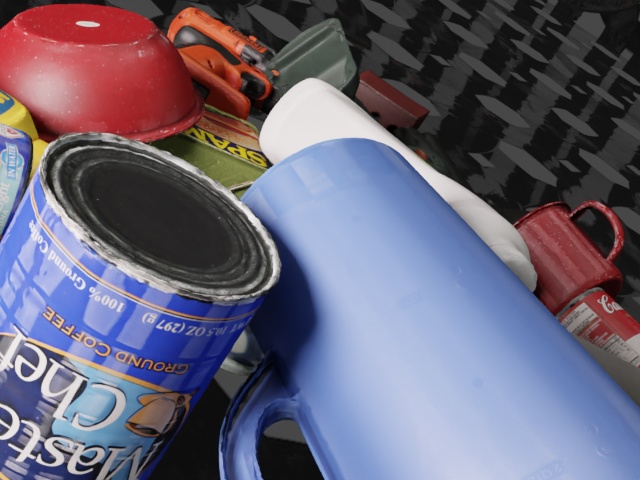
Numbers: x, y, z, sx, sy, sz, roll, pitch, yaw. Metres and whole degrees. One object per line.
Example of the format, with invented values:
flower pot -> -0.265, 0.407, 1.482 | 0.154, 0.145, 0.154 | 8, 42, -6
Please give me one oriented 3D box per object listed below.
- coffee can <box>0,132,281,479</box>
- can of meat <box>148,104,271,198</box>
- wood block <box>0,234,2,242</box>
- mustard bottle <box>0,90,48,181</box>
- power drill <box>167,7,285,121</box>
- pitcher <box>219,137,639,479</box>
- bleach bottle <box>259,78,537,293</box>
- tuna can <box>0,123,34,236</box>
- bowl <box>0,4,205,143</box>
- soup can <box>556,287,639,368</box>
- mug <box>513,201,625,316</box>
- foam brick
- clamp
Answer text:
coffee can -> -0.094, 0.042, 0.438 | 0.102, 0.140, 0.103 | 27, 24, -14
can of meat -> -0.083, -0.056, 0.750 | 0.102, 0.057, 0.084 | 22, 23, -23
wood block -> -0.245, -0.011, 0.413 | 0.206, 0.091, 0.090 | 32, 23, -1
mustard bottle -> -0.223, -0.072, 0.601 | 0.191, 0.058, 0.096 | 31, 22, -5
power drill -> -0.071, -0.127, 0.904 | 0.184, 0.057, 0.187 | 31, 21, 3
pitcher -> 0.040, 0.069, 0.454 | 0.149, 0.145, 0.243 | 23, 25, -47
bleach bottle -> 0.047, -0.024, 0.636 | 0.102, 0.068, 0.251 | 36, 4, -28
tuna can -> -0.174, -0.019, 0.526 | 0.033, 0.086, 0.086 | 22, 26, -29
bowl -> -0.154, -0.116, 0.702 | 0.162, 0.055, 0.162 | 6, 27, -3
soup can -> 0.233, 0.096, 0.838 | 0.068, 0.069, 0.102 | 2, 38, -50
mug -> 0.207, 0.020, 0.898 | 0.093, 0.117, 0.081 | 12, 35, -53
foam brick -> 0.060, -0.125, 1.069 | 0.078, 0.053, 0.051 | 35, 24, 5
clamp -> 0.156, -0.019, 1.003 | 0.164, 0.036, 0.210 | 30, 25, -9
